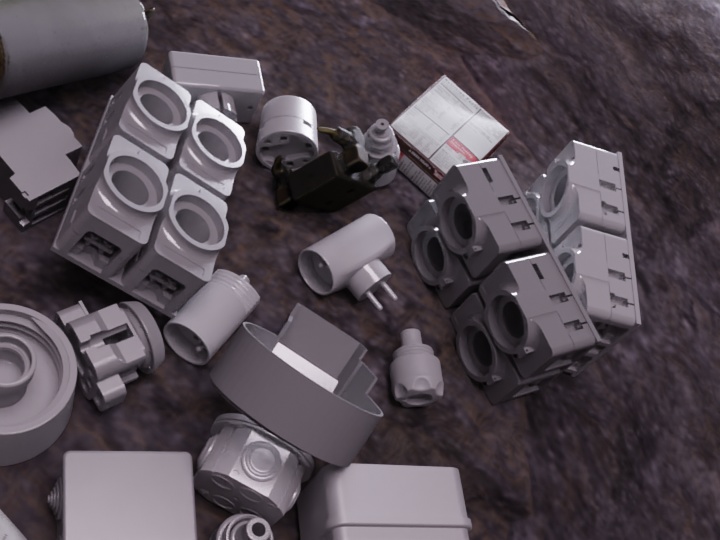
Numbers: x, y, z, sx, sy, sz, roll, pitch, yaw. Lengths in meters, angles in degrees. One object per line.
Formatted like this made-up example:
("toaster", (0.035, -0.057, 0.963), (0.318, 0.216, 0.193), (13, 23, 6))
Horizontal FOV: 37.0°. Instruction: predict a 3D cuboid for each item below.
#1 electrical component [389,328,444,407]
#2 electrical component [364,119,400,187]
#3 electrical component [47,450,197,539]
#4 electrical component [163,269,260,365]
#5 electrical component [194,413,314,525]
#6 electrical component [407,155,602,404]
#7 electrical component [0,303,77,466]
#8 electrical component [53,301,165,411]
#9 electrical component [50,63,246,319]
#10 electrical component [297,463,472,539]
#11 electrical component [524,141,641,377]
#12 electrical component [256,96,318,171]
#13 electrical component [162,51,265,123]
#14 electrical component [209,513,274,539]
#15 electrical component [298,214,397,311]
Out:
("electrical component", (0.045, 0.079, 0.894), (0.043, 0.043, 0.062), (7, 56, -22))
("electrical component", (0.017, -0.109, 0.983), (0.040, 0.078, 0.040), (2, 60, -4))
("electrical component", (-0.161, 0.173, 0.732), (0.100, 0.048, 0.099), (5, 58, -23))
("electrical component", (-0.113, 0.032, 0.848), (0.043, 0.043, 0.081), (38, 51, 1))
("electrical component", (-0.078, 0.143, 0.773), (0.080, 0.080, 0.051), (30, 58, -6))
("electrical component", (0.115, 0.010, 0.932), (0.060, 0.105, 0.186), (-12, 66, -31))
("electrical component", (-0.249, 0.074, 0.745), (0.108, 0.060, 0.108), (12, 56, -19))
("electrical component", (-0.181, 0.057, 0.791), (0.057, 0.058, 0.078), (-23, 72, -32))
("electrical component", (-0.157, -0.069, 0.841), (0.105, 0.060, 0.186), (33, 38, -25))
("electrical component", (0.016, 0.185, 0.792), (0.113, 0.078, 0.057), (6, 55, -22))
("electrical component", (0.192, -0.013, 0.983), (0.060, 0.105, 0.186), (15, 55, -17))
("electrical component", (-0.065, -0.122, 0.963), (0.055, 0.055, 0.047), (14, 52, -18))
("electrical component", (-0.129, -0.146, 0.950), (0.083, 0.047, 0.075), (1, 60, -25))
("electrical component", (-0.080, 0.191, 0.751), (0.043, 0.062, 0.043), (12, 56, -19))
("electrical component", (0.000, 0.000, 0.922), (0.077, 0.044, 0.079), (-31, 77, -36))
